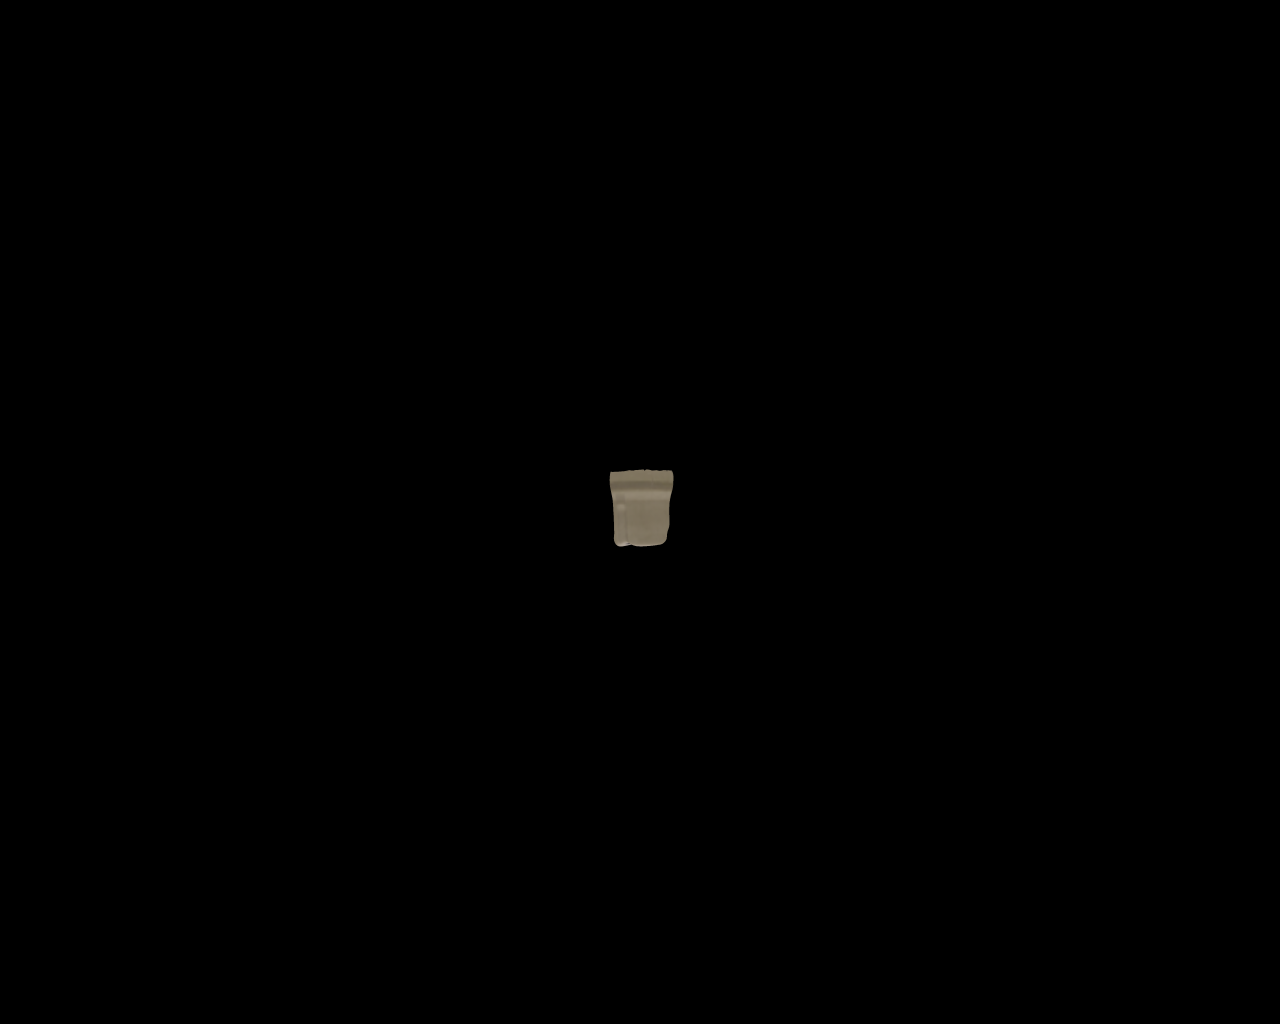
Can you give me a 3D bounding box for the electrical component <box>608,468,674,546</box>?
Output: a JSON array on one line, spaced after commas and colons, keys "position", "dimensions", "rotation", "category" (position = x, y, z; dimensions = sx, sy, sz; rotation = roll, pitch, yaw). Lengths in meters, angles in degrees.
[{"position": [0.001, -0.003, 0.650], "dimensions": [0.040, 0.046, 0.040], "rotation": [0, -2, 0], "category": "electrical component"}]
